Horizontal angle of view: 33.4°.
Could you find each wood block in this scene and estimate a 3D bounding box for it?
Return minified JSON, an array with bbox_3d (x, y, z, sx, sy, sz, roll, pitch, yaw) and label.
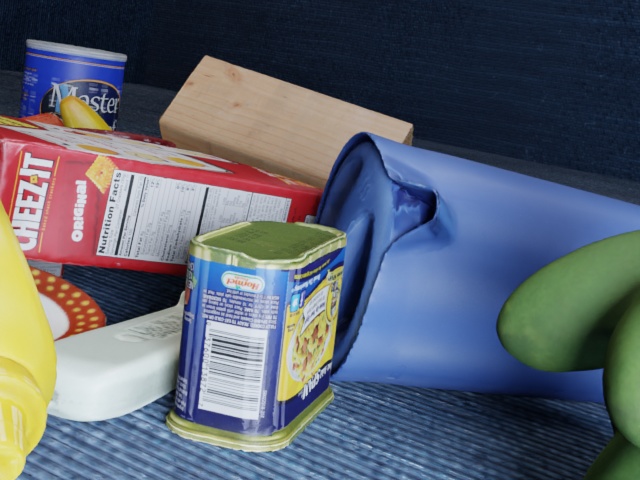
[{"bbox_3d":[-0.029,-0.077,0.959,0.206,0.090,0.091,21,-31,15],"label":"wood block"}]

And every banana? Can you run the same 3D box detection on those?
[{"bbox_3d":[-0.144,-0.056,0.931,0.197,0.070,0.037,26,22,-15],"label":"banana"}]

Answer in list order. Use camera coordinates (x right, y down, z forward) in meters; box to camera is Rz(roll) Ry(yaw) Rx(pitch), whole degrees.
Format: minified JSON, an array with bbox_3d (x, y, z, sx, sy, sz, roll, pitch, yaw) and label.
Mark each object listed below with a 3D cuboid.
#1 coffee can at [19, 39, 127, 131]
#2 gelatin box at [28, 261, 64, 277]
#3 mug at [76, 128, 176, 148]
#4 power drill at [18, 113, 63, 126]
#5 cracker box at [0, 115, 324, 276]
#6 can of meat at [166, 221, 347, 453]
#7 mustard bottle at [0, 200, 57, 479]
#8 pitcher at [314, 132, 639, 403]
[{"bbox_3d":[-0.261,-0.131,1.112,0.103,0.140,0.103,9,9,-2],"label":"coffee can"},{"bbox_3d":[-0.219,0.005,0.679,0.073,0.030,0.089,17,11,34],"label":"gelatin box"},{"bbox_3d":[-0.155,-0.041,0.853,0.117,0.081,0.093,11,10,12],"label":"mug"},{"bbox_3d":[-0.358,-0.089,0.993,0.188,0.057,0.184,15,22,34],"label":"power drill"},{"bbox_3d":[-0.127,-0.026,0.661,0.213,0.072,0.164,7,8,-36],"label":"cracker box"},{"bbox_3d":[-0.026,0.039,0.487,0.057,0.084,0.102,10,11,16],"label":"can of meat"},{"bbox_3d":[-0.139,0.026,0.399,0.058,0.096,0.192,3,25,-29],"label":"mustard bottle"},{"bbox_3d":[0.115,0.030,0.602,0.242,0.145,0.149,10,21,-15],"label":"pitcher"}]
